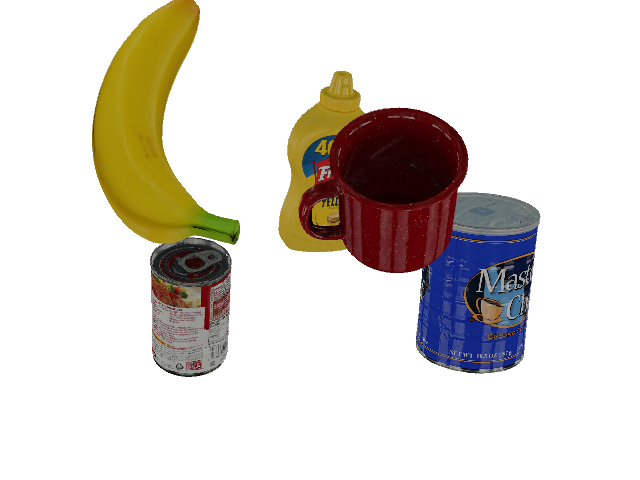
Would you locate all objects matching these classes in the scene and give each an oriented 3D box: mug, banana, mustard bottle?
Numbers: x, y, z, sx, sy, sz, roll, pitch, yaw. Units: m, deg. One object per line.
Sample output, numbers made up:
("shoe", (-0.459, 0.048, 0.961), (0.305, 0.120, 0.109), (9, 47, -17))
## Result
("mug", (0.042, -0.028, 0.740), (0.117, 0.093, 0.081), (-16, -37, -10))
("banana", (-0.091, -0.065, 0.586), (0.069, 0.198, 0.037), (-4, -40, -11))
("mustard bottle", (0.012, -0.083, 1.107), (0.096, 0.192, 0.058), (-4, 30, -19))

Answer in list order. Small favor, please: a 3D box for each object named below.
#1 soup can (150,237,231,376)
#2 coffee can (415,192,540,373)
("soup can", (-0.111, 0.058, 0.917), (0.068, 0.102, 0.068), (4, 34, -3))
("coffee can", (0.144, 0.037, 0.987), (0.103, 0.140, 0.103), (2, 20, -1))
